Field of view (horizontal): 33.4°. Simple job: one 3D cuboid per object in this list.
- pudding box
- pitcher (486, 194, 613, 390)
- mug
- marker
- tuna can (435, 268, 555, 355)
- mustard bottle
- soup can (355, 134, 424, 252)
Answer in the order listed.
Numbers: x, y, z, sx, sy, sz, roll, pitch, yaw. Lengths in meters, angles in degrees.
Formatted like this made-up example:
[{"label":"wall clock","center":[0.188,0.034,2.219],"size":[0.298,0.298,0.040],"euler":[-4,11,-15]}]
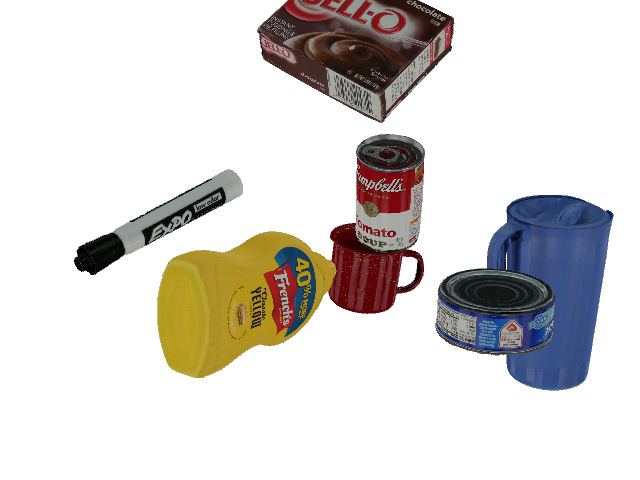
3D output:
[{"label":"pudding box","center":[0.026,-0.146,0.770],"size":[0.114,0.090,0.039],"euler":[33,-24,21]},{"label":"pitcher","center":[0.296,0.071,1.396],"size":[0.149,0.243,0.145],"euler":[5,21,14]},{"label":"mug","center":[0.065,0.035,1.269],"size":[0.117,0.081,0.093],"euler":[3,24,-9]},{"label":"marker","center":[-0.098,-0.012,0.652],"size":[0.120,0.020,0.020],"euler":[-31,19,-34]},{"label":"tuna can","center":[0.128,0.050,0.782],"size":[0.086,0.034,0.086],"euler":[0,20,0]},{"label":"mustard bottle","center":[-0.050,0.043,0.890],"size":[0.058,0.096,0.191],"euler":[11,17,35]},{"label":"soup can","center":[0.069,-0.047,1.080],"size":[0.068,0.102,0.068],"euler":[0,37,0]}]
